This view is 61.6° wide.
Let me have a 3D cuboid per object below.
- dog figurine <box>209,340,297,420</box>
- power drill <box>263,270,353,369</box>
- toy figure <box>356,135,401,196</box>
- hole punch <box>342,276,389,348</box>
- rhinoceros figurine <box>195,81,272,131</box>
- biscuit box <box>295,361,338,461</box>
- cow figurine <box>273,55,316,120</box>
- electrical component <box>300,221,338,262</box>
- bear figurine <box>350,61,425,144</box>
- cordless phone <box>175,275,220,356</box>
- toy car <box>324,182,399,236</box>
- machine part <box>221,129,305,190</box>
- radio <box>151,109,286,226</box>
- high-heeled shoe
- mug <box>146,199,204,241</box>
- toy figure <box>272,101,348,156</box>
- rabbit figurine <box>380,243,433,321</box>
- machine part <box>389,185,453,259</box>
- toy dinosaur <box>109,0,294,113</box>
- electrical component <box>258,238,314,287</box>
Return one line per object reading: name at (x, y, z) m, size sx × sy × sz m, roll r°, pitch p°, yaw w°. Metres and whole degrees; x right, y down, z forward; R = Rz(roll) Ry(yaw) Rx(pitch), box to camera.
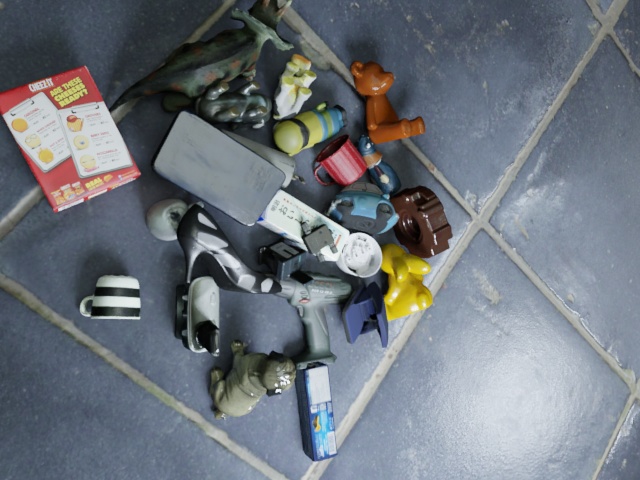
dog figurine at (-0.132, 0.286, 1.036) m, size 0.121 × 0.191 × 0.172 m, roll 22°, pitch 80°, yaw -23°
power drill at (-0.040, 0.167, 1.153) m, size 0.232 × 0.086 × 0.207 m, roll -1°, pitch 82°, yaw -26°
toy figure at (0.131, -0.172, 1.247) m, size 0.058 × 0.064 × 0.154 m, roll -43°, pitch 107°, yaw -12°
hole punch at (0.114, 0.162, 1.175) m, size 0.116 × 0.092 × 0.142 m, roll -57°, pitch 141°, yaw -44°
rhinoceros figurine at (-0.161, -0.258, 1.067) m, size 0.190 × 0.112 × 0.073 m, roll -20°, pitch 85°, yaw -55°
biscuit box at (-0.009, 0.368, 1.162) m, size 0.059 × 0.063 × 0.202 m, roll -6°, pitch 91°, yaw -26°
cow figurine at (-0.058, -0.324, 1.145) m, size 0.068 × 0.098 × 0.167 m, roll 25°, pitch 41°, yaw -14°
electrical component at (-0.002, -0.003, 1.116) m, size 0.063 × 0.021 × 0.094 m, roll -33°, pitch 104°, yaw -18°
bear figurine at (0.151, -0.324, 1.233) m, size 0.120 × 0.132 × 0.195 m, roll -19°, pitch 101°, yaw -54°
cordless phone at (-0.216, 0.141, 1.005) m, size 0.089 × 0.184 × 0.146 m, roll 2°, pitch 88°, yaw -21°
toy car at (0.093, -0.078, 1.214) m, size 0.162 × 0.109 × 0.103 m, roll 12°, pitch 60°, yaw -14°
machine part at (-0.141, -0.165, 1.110) m, size 0.243 × 0.079 × 0.079 m, roll 17°, pitch 81°, yaw -24°
radio at (-0.193, -0.131, 1.013) m, size 0.229 × 0.073 × 0.131 m, roll 31°, pitch 87°, yaw -20°
high-heeled shoe at (-0.164, 0.025, 1.025) m, size 0.248 × 0.086 × 0.145 m, roll 15°, pitch 80°, yaw -44°
mug at (-0.271, -0.044, 1.027) m, size 0.109 × 0.107 × 0.080 m, roll -24°, pitch 100°, yaw -22°
toy figure at (-0.020, -0.245, 1.164) m, size 0.180 × 0.089 × 0.082 m, roll -24°, pitch 91°, yaw -22°
rabbit figurine at (0.180, 0.086, 1.229) m, size 0.122 × 0.162 × 0.173 m, roll -17°, pitch 78°, yaw -13°
machine part at (0.224, -0.039, 1.231) m, size 0.056 × 0.179 × 0.179 m, roll -27°, pitch 100°, yaw -20°
toy dinosaur at (-0.207, -0.341, 1.023) m, size 0.405 × 0.192 × 0.131 m, roll -40°, pitch 103°, yaw -22°
electrical component at (-0.064, 0.048, 1.109) m, size 0.075 × 0.119 × 0.047 m, roll -23°, pitch 132°, yaw -40°
